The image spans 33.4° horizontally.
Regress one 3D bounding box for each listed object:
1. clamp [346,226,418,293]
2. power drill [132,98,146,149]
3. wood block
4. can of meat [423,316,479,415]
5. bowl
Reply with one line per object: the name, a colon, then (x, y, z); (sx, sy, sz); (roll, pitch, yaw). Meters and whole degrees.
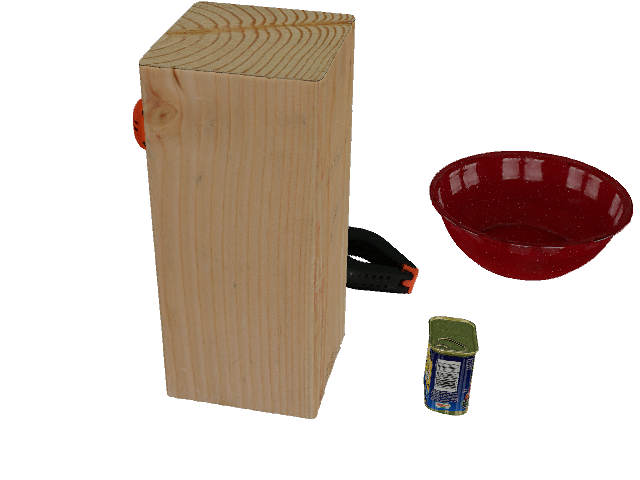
clamp: (0.003, 0.010, 1.169); (0.210, 0.036, 0.164); (27, 36, 16)
power drill: (-0.068, -0.042, 0.922); (0.184, 0.188, 0.057); (-6, 21, -19)
wood block: (-0.035, -0.014, 0.583); (0.091, 0.206, 0.090); (8, 33, 11)
can of meat: (0.154, 0.150, 1.278); (0.057, 0.084, 0.102); (6, 19, 3)
bowl: (0.167, -0.014, 0.867); (0.162, 0.055, 0.162); (1, 31, 0)
